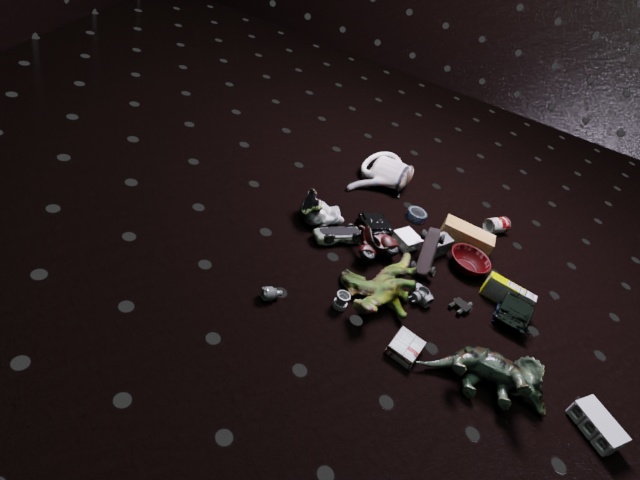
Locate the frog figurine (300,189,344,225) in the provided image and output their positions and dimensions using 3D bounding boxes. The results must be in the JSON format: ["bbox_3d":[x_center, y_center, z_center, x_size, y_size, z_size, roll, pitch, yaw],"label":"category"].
[{"bbox_3d":[0.006,-0.096,1.915,0.157,0.123,0.139,41,-2,-42],"label":"frog figurine"}]

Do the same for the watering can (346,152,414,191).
[{"bbox_3d":[0.273,-0.276,2.237,0.225,0.101,0.355,24,47,18],"label":"watering can"}]

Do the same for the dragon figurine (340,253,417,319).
[{"bbox_3d":[0.189,0.131,1.710,0.243,0.120,0.418,13,27,2],"label":"dragon figurine"}]
